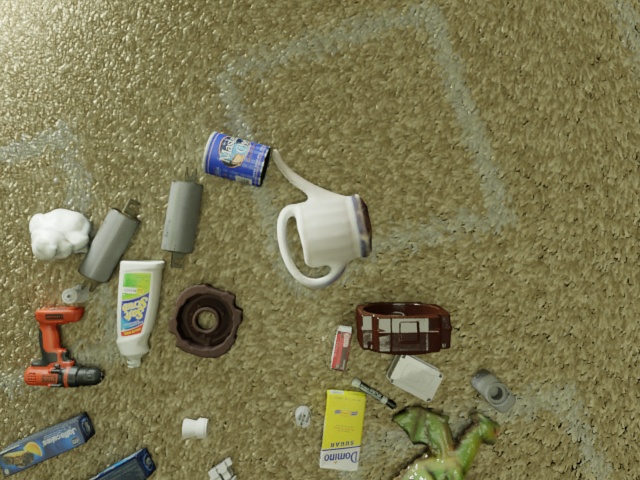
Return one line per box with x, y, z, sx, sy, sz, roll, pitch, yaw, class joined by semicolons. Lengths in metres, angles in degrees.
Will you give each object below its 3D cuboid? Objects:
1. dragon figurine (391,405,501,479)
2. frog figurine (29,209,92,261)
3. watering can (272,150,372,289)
0.242;0.520;1.216;0.410;0.120;0.246;-14;70;-1;dragon figurine
-0.609;-0.014;1.188;0.137;0.159;0.123;32;87;0;frog figurine
0.004;-0.062;1.227;0.224;0.103;0.349;-10;85;-2;watering can
